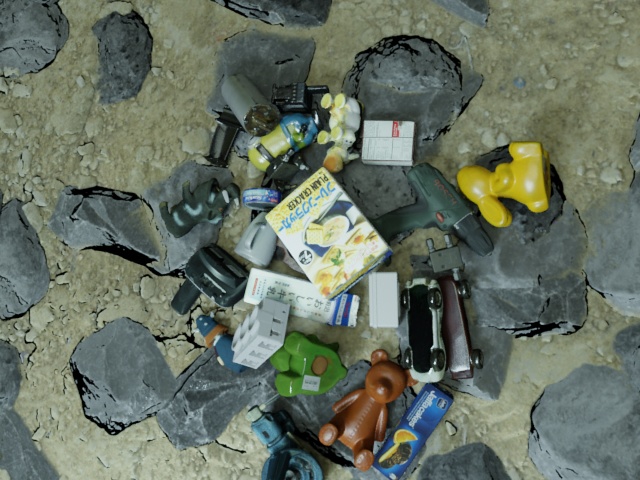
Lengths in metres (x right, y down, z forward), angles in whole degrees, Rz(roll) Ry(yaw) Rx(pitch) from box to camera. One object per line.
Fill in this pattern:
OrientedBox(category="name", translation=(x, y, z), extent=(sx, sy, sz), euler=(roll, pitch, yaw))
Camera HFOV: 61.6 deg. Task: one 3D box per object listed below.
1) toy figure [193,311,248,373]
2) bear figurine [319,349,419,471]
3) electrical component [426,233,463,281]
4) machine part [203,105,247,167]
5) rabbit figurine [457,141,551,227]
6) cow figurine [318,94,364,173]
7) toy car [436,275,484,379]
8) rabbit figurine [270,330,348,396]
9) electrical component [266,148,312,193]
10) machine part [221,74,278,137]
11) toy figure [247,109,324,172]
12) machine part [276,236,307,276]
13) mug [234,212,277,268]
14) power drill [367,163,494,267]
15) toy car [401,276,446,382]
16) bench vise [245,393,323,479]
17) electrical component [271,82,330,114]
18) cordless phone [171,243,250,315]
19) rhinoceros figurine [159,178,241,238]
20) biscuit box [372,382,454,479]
OrientedBox(category="toy figure", translation=(-0.214, 0.222, 1.166), extent=(0.155, 0.064, 0.057), euler=(41, 131, 18))
OrientedBox(category="bear figurine", translation=(0.102, 0.322, 1.047), extent=(0.120, 0.132, 0.195), euler=(35, 99, 9))
OrientedBox(category="electrical component", translation=(0.240, 0.037, 1.037), extent=(0.063, 0.021, 0.094), euler=(-16, 97, 8))
OrientedBox(category="machine part", translation=(-0.213, -0.234, 1.227), extent=(0.084, 0.039, 0.139), euler=(25, 88, 9))
OrientedBox(category="rabbit figurine", translation=(0.358, -0.106, 1.055), extent=(0.173, 0.122, 0.162), euler=(0, 93, 27))
OrientedBox(category="cow figurine", translation=(0.050, -0.221, 1.143), extent=(0.068, 0.098, 0.167), euler=(7, 92, 44))
OrientedBox(category="toy car", translation=(0.266, 0.170, 1.060), extent=(0.089, 0.053, 0.202), euler=(-14, 81, 27))
OrientedBox(category="rabbit figurine", translation=(-0.030, 0.237, 1.084), extent=(0.159, 0.170, 0.121), euler=(6, 87, -29))
OrientedBox(category="electrical component", translation=(-0.068, -0.149, 1.161), extent=(0.102, 0.078, 0.045), euler=(-40, 64, 26))
OrientedBox(category="machine part", translation=(-0.154, -0.292, 1.160), extent=(0.079, 0.079, 0.243), euler=(-42, 46, 6))
OrientedBox(category="toy figure", translation=(-0.076, -0.218, 1.171), extent=(0.180, 0.082, 0.089), euler=(-25, 79, 7))
OrientedBox(category="machine part", translation=(-0.002, -0.003, 1.142), extent=(0.180, 0.056, 0.179), euler=(-1, 85, 13))
OrientedBox(category="mug", translation=(-0.130, -0.009, 1.152), extent=(0.081, 0.109, 0.107), euler=(21, 75, 20))
OrientedBox(category="power drill", translation=(0.207, -0.026, 1.084), extent=(0.207, 0.086, 0.232), euler=(-31, 78, 13))
OrientedBox(category="toy car", translation=(0.201, 0.171, 1.039), extent=(0.074, 0.056, 0.201), euler=(-6, 82, 36))
OrientedBox(category="bench vise", translation=(-0.073, 0.427, 1.028), extent=(0.129, 0.240, 0.223), euler=(-24, 95, 6))
OrientedBox(category="electrical component", translation=(-0.040, -0.310, 1.177), extent=(0.119, 0.075, 0.047), euler=(4, 84, 11))
OrientedBox(category="cordless phone", translation=(-0.249, 0.114, 1.186), extent=(0.147, 0.088, 0.184), euler=(40, 105, 14))
OrientedBox(category="rhinoceros figurine", translation=(-0.268, -0.076, 1.204), extent=(0.190, 0.073, 0.112), euler=(-31, 77, 9))
OrientedBox(category="biscuit box", translation=(0.183, 0.371, 1.054), extent=(0.063, 0.059, 0.202), euler=(35, 92, 14))
